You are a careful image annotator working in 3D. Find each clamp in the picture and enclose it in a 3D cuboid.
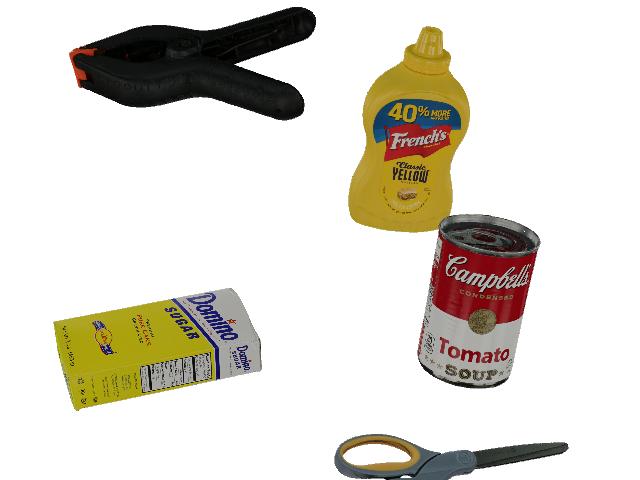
[{"bbox_3d":[-0.082,-0.127,0.737,0.171,0.039,0.120,7,36,11],"label":"clamp"}]

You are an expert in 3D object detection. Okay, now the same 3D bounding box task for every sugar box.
[{"bbox_3d":[-0.151,0.097,0.990,0.176,0.048,0.093,-13,34,-16],"label":"sugar box"}]

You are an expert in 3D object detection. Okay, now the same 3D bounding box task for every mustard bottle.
[{"bbox_3d":[0.085,-0.101,0.971,0.096,0.192,0.058,5,31,-5],"label":"mustard bottle"}]

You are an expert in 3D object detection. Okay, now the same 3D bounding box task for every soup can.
[{"bbox_3d":[0.106,0.041,0.729,0.068,0.102,0.068,6,22,-3],"label":"soup can"}]

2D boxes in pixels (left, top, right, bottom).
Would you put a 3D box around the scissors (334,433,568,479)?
[{"bbox_3d":[0.111,0.198,0.875,0.201,0.016,0.096,5,43,-3],"label":"scissors"}]
